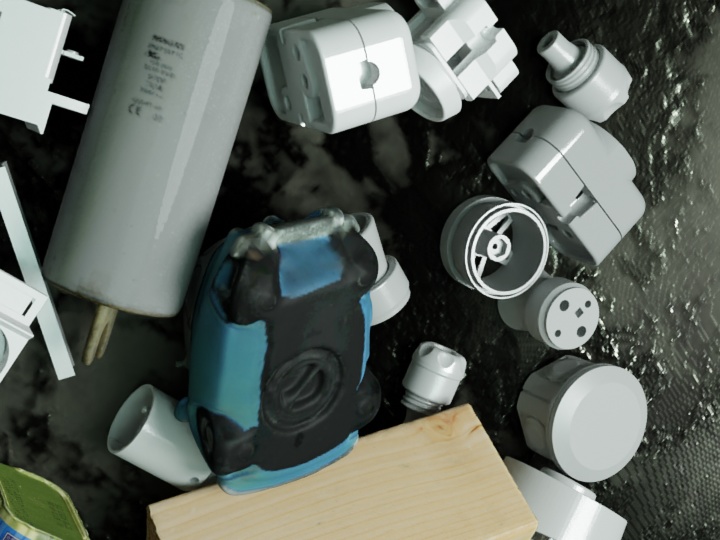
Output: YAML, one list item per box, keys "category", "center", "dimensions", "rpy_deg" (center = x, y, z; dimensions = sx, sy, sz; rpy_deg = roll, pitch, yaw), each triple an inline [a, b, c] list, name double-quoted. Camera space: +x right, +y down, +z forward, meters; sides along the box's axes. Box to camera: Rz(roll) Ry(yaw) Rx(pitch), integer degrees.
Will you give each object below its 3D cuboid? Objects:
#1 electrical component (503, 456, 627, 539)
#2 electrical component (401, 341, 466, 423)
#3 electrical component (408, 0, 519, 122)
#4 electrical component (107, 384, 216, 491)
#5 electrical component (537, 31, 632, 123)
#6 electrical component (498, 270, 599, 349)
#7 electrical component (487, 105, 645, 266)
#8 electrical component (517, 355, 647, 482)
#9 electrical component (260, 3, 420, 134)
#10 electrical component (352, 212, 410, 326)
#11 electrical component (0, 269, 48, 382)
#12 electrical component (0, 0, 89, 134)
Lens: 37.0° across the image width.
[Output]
- category: "electrical component"
  center: [0.125, 0.169, 0.719]
  dimensions: [0.099, 0.099, 0.064]
  rpy_deg: [33, 81, -28]
- category: "electrical component"
  center: [0.042, 0.079, 0.690]
  dimensions: [0.035, 0.035, 0.061]
  rpy_deg: [20, 97, -28]
- category: "electrical component"
  center: [0.049, -0.124, 0.629]
  dimensions: [0.057, 0.058, 0.078]
  rpy_deg: [-47, 117, -12]
- category: "electrical component"
  center: [-0.100, 0.104, 0.623]
  dimensions: [0.081, 0.043, 0.043]
  rpy_deg: [36, 86, -28]
- category: "electrical component"
  center: [0.138, -0.125, 0.679]
  dimensions: [0.062, 0.043, 0.043]
  rpy_deg: [36, 86, -26]
- category: "electrical component"
  center: [0.123, 0.025, 0.703]
  dimensions: [0.045, 0.055, 0.045]
  rpy_deg: [-6, 106, -24]
- category: "electrical component"
  center: [0.136, -0.057, 0.689]
  dimensions: [0.059, 0.054, 0.095]
  rpy_deg: [-47, 117, -8]
- category: "electrical component"
  center: [0.152, 0.100, 0.735]
  dimensions: [0.080, 0.051, 0.080]
  rpy_deg: [-6, 102, -27]
- category: "electrical component"
  center: [-0.010, -0.111, 0.582]
  dimensions: [0.059, 0.095, 0.053]
  rpy_deg: [-20, 111, -20]
- category: "electrical component"
  center: [0.000, 0.000, 0.644]
  dimensions: [0.045, 0.045, 0.055]
  rpy_deg: [-37, 116, -13]
- category: "electrical component"
  center: [-0.201, 0.034, 0.545]
  dimensions: [0.042, 0.064, 0.081]
  rpy_deg: [35, 87, -28]
- category: "electrical component"
  center: [-0.175, -0.106, 0.536]
  dimensions: [0.081, 0.042, 0.063]
  rpy_deg: [16, 92, -29]
